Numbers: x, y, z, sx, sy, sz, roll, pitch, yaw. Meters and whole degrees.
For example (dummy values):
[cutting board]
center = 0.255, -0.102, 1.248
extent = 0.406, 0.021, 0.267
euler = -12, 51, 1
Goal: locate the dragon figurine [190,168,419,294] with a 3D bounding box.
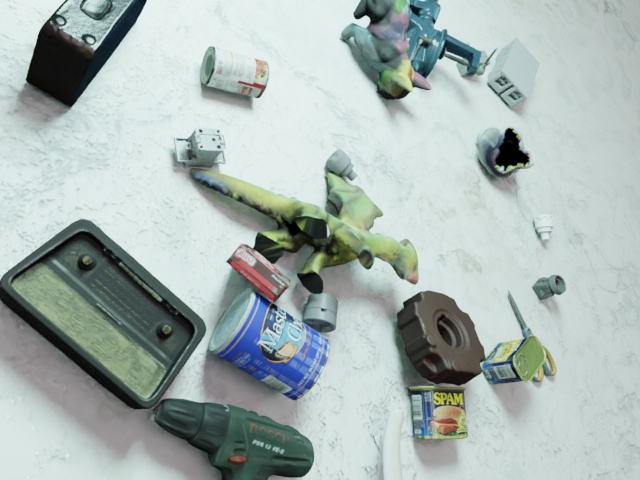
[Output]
[dragon figurine]
center = 0.003, -0.045, 0.886
extent = 0.411, 0.120, 0.247
euler = 37, 33, 4

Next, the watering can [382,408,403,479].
[watering can]
center = 0.089, 0.435, 0.719
extent = 0.223, 0.102, 0.354
euler = 49, 52, -8

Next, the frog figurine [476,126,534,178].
[frog figurine]
center = 0.444, -0.226, 1.267
extent = 0.137, 0.121, 0.162
euler = 32, 20, -10
